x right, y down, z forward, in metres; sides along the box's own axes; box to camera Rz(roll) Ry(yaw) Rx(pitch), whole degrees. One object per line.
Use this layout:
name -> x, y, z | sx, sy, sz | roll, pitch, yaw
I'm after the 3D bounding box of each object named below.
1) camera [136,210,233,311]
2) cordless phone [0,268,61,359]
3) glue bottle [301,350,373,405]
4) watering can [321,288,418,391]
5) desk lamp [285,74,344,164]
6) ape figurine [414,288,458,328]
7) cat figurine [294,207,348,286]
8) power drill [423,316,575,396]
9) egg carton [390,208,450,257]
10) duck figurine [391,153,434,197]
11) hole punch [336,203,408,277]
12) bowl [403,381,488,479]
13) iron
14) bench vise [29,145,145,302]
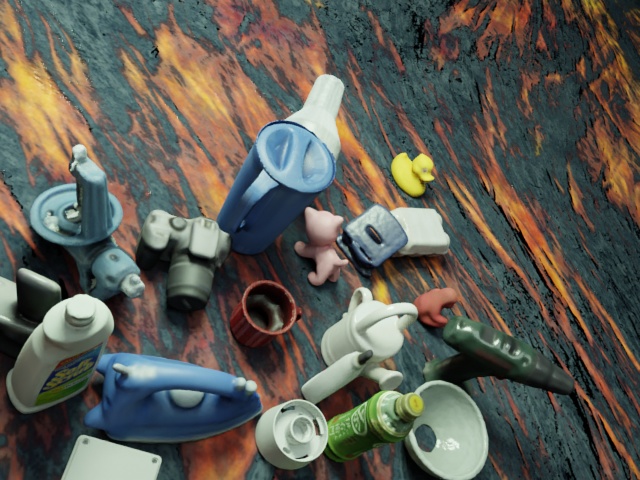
camera -> -0.213, 0.033, 0.899 | 0.143, 0.100, 0.137 | 16, 54, -22
cordless phone -> -0.390, 0.064, 0.716 | 0.148, 0.184, 0.094 | 26, 51, -15
glue bottle -> 0.036, 0.205, 0.894 | 0.078, 0.173, 0.037 | -31, 79, -40
watering can -> 0.092, 0.159, 0.943 | 0.101, 0.193, 0.173 | -20, 73, -38
desk lamp -> -0.030, -0.198, 1.083 | 0.118, 0.213, 0.203 | 25, 51, -15
ape figurine -> 0.232, 0.125, 1.118 | 0.076, 0.092, 0.078 | 29, 50, -12
cat figurine -> 0.010, 0.004, 1.042 | 0.067, 0.117, 0.127 | -17, 71, -37
power drill -> 0.292, 0.228, 1.011 | 0.230, 0.208, 0.076 | 33, 49, -9
egg carton -> 0.200, -0.014, 1.201 | 0.151, 0.069, 0.107 | -1, 62, -32
duck figurine -> 0.216, -0.161, 1.294 | 0.078, 0.086, 0.104 | -22, 74, -39
hole punch -> 0.103, -0.001, 1.120 | 0.101, 0.091, 0.108 | -34, 82, -41
bowl -> 0.200, 0.331, 0.978 | 0.168, 0.074, 0.167 | 16, 54, -22
iron -> -0.176, 0.206, 0.785 | 0.259, 0.141, 0.118 | 11, 56, -25
bench vise -> -0.305, -0.024, 0.800 | 0.207, 0.219, 0.122 | 36, 49, -6
